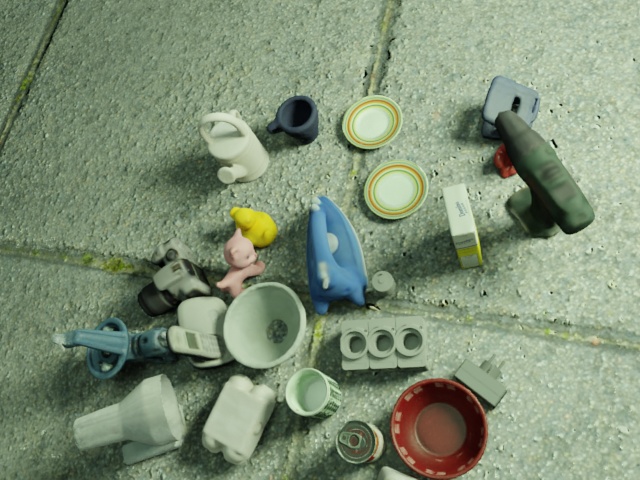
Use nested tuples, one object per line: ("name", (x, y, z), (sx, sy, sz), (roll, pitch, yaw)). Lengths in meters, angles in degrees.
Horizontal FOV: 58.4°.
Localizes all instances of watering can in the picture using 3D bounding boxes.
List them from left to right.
("watering can", (-0.186, -0.201, 1.210), (0.101, 0.194, 0.172), (-27, 64, 6))

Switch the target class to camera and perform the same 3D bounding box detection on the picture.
("camera", (-0.319, 0.085, 1.194), (0.137, 0.101, 0.143), (-34, 64, 2))

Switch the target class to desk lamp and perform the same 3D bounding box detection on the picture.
("desk lamp", (-0.324, 0.334, 1.037), (0.203, 0.214, 0.118), (-23, 65, 8))

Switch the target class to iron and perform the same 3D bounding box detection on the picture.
("iron", (0.010, 0.004, 1.102), (0.118, 0.142, 0.258), (-15, 66, 11))

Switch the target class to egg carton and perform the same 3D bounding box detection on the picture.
("egg carton", (-0.150, 0.333, 1.065), (0.107, 0.069, 0.150), (19, 77, 23))

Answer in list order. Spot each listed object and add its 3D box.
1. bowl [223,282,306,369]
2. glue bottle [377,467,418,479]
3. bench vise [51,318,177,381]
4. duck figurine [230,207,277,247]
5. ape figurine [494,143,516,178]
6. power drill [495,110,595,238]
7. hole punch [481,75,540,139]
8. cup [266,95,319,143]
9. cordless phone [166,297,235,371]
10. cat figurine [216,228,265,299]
("bowl", (-0.097, 0.171, 1.108), (0.167, 0.075, 0.167), (-6, 68, 15))
("glue bottle", (0.120, 0.387, 0.905), (0.078, 0.173, 0.037), (11, 73, 21))
("bench vise", (-0.391, 0.190, 1.109), (0.207, 0.220, 0.121), (-28, 64, 5))
("duck figurine", (-0.144, -0.034, 1.194), (0.104, 0.086, 0.077), (32, 82, 25))
("ape figurine", (0.371, -0.168, 1.085), (0.077, 0.092, 0.076), (13, 74, 21))
("power drill", (0.376, -0.094, 0.991), (0.075, 0.209, 0.229), (-33, 64, 3))
("hole punch", (0.373, -0.257, 1.119), (0.100, 0.091, 0.109), (15, 75, 22))
("cup", (-0.050, -0.245, 1.241), (0.117, 0.095, 0.091), (-24, 65, 7))
("cordless phone", (-0.237, 0.168, 1.090), (0.094, 0.185, 0.147), (-27, 64, 6))
("cat figurine", (-0.169, 0.048, 1.153), (0.067, 0.118, 0.128), (25, 79, 24))
